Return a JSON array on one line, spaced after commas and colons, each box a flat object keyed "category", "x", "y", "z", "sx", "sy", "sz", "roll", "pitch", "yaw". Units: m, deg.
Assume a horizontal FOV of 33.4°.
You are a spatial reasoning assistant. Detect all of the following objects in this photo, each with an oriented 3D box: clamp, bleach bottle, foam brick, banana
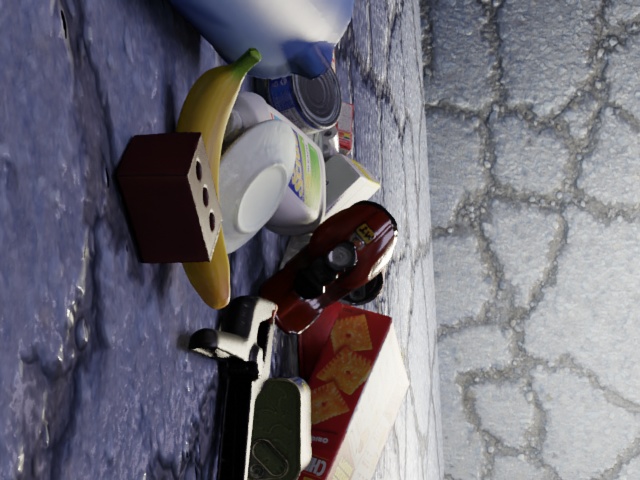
[{"category": "clamp", "x": -0.069, "y": 0.120, "z": 0.938, "sx": 0.210, "sy": 0.036, "sz": 0.164, "roll": -64, "pitch": 151, "yaw": -70}, {"category": "bleach bottle", "x": -0.054, "y": -0.071, "z": 0.986, "sx": 0.250, "sy": 0.068, "sz": 0.102, "roll": 30, "pitch": 59, "yaw": -75}, {"category": "foam brick", "x": -0.103, "y": -0.029, "z": 0.740, "sx": 0.053, "sy": 0.051, "sz": 0.078, "roll": -79, "pitch": 163, "yaw": -50}, {"category": "banana", "x": -0.086, "y": -0.047, "z": 0.807, "sx": 0.037, "sy": 0.070, "sz": 0.198, "roll": 9, "pitch": 84, "yaw": -38}]

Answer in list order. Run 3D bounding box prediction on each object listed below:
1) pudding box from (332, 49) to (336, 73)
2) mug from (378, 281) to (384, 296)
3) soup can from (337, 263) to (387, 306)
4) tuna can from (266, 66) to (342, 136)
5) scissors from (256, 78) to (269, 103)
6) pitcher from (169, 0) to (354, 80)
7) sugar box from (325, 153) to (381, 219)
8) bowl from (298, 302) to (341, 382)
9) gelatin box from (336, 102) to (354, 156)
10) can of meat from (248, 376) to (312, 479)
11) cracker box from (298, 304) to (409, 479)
[{"category": "pudding box", "x": -0.003, "y": -0.224, "z": 1.330, "sx": 0.090, "sy": 0.039, "sz": 0.113, "roll": 38, "pitch": 51, "yaw": -76}, {"category": "mug", "x": 0.041, "y": 0.027, "z": 1.412, "sx": 0.117, "sy": 0.081, "sz": 0.093, "roll": -28, "pitch": 116, "yaw": -77}, {"category": "soup can", "x": 0.042, "y": 0.019, "z": 1.195, "sx": 0.102, "sy": 0.068, "sz": 0.068, "roll": -73, "pitch": 159, "yaw": -61}, {"category": "tuna can", "x": -0.015, "y": -0.151, "z": 1.093, "sx": 0.086, "sy": 0.034, "sz": 0.086, "roll": 20, "pitch": 64, "yaw": -49}, {"category": "scissors", "x": -0.051, "y": -0.219, "z": 1.136, "sx": 0.201, "sy": 0.016, "sz": 0.096, "roll": -75, "pitch": 162, "yaw": -55}, {"category": "pitcher", "x": -0.069, "y": -0.221, "z": 0.790, "sx": 0.242, "sy": 0.149, "sz": 0.145, "roll": 26, "pitch": 78, "yaw": -74}, {"category": "sugar box", "x": 0.015, "y": -0.053, "z": 1.264, "sx": 0.048, "sy": 0.093, "sz": 0.176, "roll": 48, "pitch": 7, "yaw": 10}, {"category": "bowl", "x": 0.014, "y": 0.128, "z": 1.334, "sx": 0.162, "sy": 0.055, "sz": 0.162, "roll": -1, "pitch": 90, "yaw": -80}, {"category": "gelatin box", "x": 0.012, "y": -0.118, "z": 1.319, "sx": 0.089, "sy": 0.030, "sz": 0.073, "roll": 125, "pitch": -25, "yaw": -51}, {"category": "can of meat", "x": -0.040, "y": 0.183, "z": 1.036, "sx": 0.084, "sy": 0.057, "sz": 0.102, "roll": 26, "pitch": 63, "yaw": -81}, {"category": "cracker box", "x": 0.026, "y": 0.206, "z": 1.203, "sx": 0.164, "sy": 0.072, "sz": 0.213, "roll": 72, "pitch": 38, "yaw": -54}]
